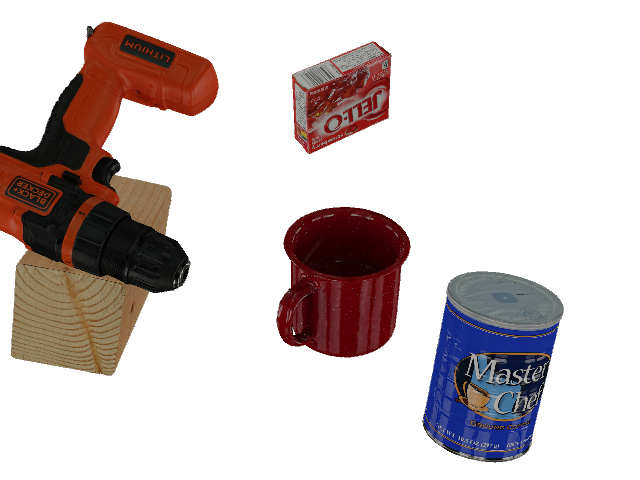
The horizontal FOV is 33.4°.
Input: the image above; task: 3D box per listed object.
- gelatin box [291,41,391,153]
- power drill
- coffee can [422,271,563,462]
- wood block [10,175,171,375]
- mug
[{"bbox_3d":[0.020,-0.126,0.939,0.089,0.073,0.030,-25,52,-21],"label":"gelatin box"},{"bbox_3d":[-0.148,-0.063,0.777,0.184,0.187,0.057,23,-31,8],"label":"power drill"},{"bbox_3d":[0.154,0.112,0.963,0.103,0.140,0.103,6,23,-3],"label":"coffee can"},{"bbox_3d":[-0.200,0.022,0.956,0.090,0.091,0.206,11,25,-2],"label":"wood block"},{"bbox_3d":[0.011,0.039,0.798,0.093,0.081,0.117,26,42,30],"label":"mug"}]
